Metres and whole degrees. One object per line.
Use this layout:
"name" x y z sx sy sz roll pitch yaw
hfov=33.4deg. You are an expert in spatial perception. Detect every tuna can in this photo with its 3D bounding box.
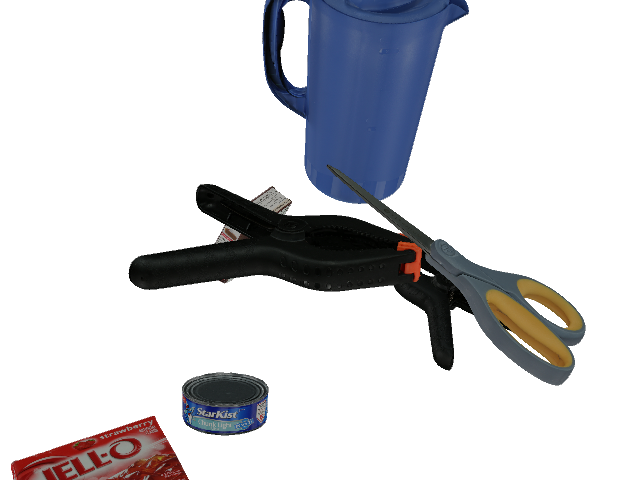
"tuna can" -0.095 0.162 1.058 0.086 0.034 0.086 2 13 -1

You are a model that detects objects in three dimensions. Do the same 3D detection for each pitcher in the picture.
"pitcher" 0.035 -0.157 1.050 0.144 0.243 0.149 -31 57 -32

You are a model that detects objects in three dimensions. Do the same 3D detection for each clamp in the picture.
"clamp" 0.133 0.053 1.043 0.120 0.039 0.171 -4 44 -26
"clamp" -0.027 0.000 0.827 0.210 0.036 0.164 4 26 5

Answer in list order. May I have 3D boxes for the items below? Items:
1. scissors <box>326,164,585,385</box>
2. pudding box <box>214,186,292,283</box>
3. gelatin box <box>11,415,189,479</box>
"scissors" 0.095 0.013 0.689 0.096 0.016 0.202 -10 50 -48
"pudding box" -0.089 -0.007 1.302 0.039 0.090 0.113 34 31 7
"gelatin box" -0.124 0.141 0.604 0.089 0.030 0.073 -15 28 -20
